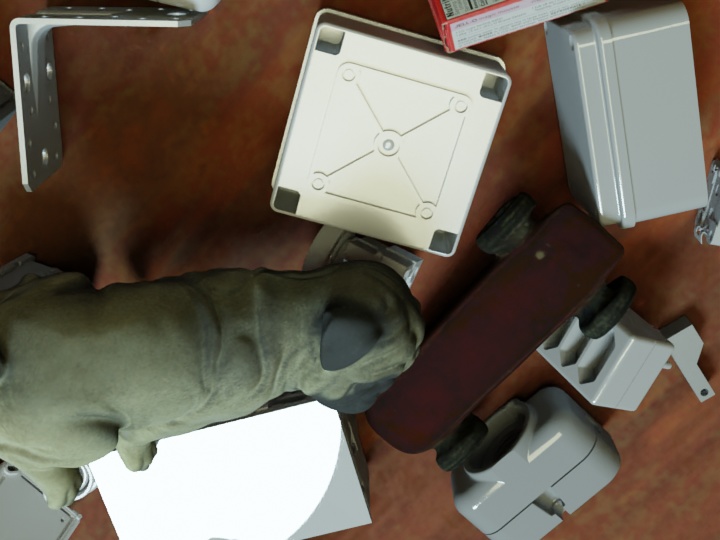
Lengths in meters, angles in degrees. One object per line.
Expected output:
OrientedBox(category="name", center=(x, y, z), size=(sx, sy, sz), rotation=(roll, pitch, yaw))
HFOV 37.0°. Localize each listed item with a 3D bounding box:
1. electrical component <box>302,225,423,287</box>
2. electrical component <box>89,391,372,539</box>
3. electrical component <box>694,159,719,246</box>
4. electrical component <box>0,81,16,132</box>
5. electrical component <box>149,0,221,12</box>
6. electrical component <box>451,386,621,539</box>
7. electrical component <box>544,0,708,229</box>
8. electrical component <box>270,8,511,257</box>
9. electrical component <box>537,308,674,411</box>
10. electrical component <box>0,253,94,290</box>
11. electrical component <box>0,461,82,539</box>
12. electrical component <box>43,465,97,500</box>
OrientedBox(category="electrical component", center=(0.000, 0.000, 0.620), size=(0.055, 0.066, 0.048), rotation=(27, 103, 11))
OrientedBox(category="electrical component", center=(-0.076, 0.119, 0.663), size=(0.150, 0.061, 0.089), rotation=(-14, 110, 5))
OrientedBox(category="electrical component", center=(0.230, -0.035, 0.618), size=(0.064, 0.042, 0.081), rotation=(9, 110, -2))
OrientedBox(category="electrical component", center=(-0.231, -0.079, 0.568), size=(0.062, 0.096, 0.061), rotation=(40, 106, -15))
OrientedBox(category="electrical component", center=(-0.088, -0.185, 0.552), size=(0.059, 0.053, 0.095), rotation=(12, 110, -5))
OrientedBox(category="electrical component", center=(0.105, 0.122, 0.669), size=(0.059, 0.053, 0.095), rotation=(42, 105, -15))
OrientedBox(category="electrical component", center=(0.141, -0.087, 0.578), size=(0.057, 0.078, 0.113), rotation=(-13, 110, 1))
OrientedBox(category="electrical component", center=(0.015, -0.075, 0.593), size=(0.109, 0.056, 0.108), rotation=(15, 110, -6))
OrientedBox(category="electrical component", center=(0.155, 0.047, 0.640), size=(0.077, 0.065, 0.047), rotation=(13, 113, -36))
OrientedBox(category="electrical component", center=(-0.198, 0.049, 0.616), size=(0.048, 0.099, 0.099), rotation=(19, 110, 6))
OrientedBox(category="electrical component", center=(-0.226, 0.168, 0.671), size=(0.062, 0.096, 0.061), rotation=(45, 132, -15))
OrientedBox(category="electrical component", center=(-0.179, 0.121, 0.662), size=(0.043, 0.062, 0.043), rotation=(0, 111, 0))
